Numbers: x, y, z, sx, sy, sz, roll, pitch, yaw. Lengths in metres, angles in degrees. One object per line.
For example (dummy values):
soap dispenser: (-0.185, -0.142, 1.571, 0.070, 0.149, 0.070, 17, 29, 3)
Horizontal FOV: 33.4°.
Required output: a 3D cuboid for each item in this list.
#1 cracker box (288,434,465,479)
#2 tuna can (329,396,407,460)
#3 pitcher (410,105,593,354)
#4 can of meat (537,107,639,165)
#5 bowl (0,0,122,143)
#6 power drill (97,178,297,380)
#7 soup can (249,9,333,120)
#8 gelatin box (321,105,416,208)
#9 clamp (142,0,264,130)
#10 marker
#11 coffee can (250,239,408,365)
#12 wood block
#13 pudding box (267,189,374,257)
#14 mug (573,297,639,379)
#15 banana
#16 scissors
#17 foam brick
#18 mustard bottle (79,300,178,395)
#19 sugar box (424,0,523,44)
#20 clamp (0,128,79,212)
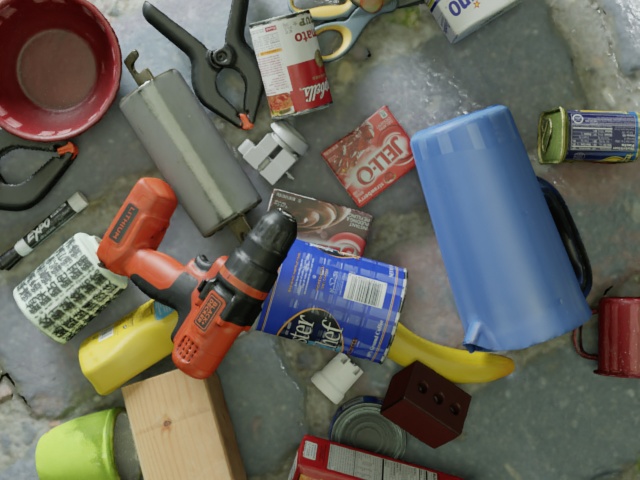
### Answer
cracker box: (0.060, 0.313, 1.135, 0.213, 0.072, 0.164, 16, 113, -2)
tuna can: (0.052, 0.215, 1.166, 0.086, 0.034, 0.086, 0, 93, 1)
pitcher: (0.189, -0.014, 1.108, 0.145, 0.149, 0.243, -18, 93, 14)
can of meat: (0.280, -0.107, 1.111, 0.084, 0.102, 0.057, 1, 93, -2)
bowl: (-0.285, -0.183, 1.133, 0.162, 0.055, 0.162, 0, 94, 0)
power drill: (-0.124, 0.015, 1.047, 0.188, 0.057, 0.184, 38, 98, 34)
soup can: (-0.030, -0.184, 1.118, 0.068, 0.068, 0.102, -14, 101, 1)
gelatin box: (0.057, -0.090, 1.149, 0.089, 0.030, 0.073, -36, 93, 3)
clamp: (-0.117, -0.197, 1.139, 0.120, 0.039, 0.171, -12, 93, 1)
marker: (-0.304, -0.008, 1.162, 0.121, 0.020, 0.020, -39, 93, 3)
coffee can: (0.008, 0.060, 1.086, 0.140, 0.103, 0.103, 15, 94, -3)
wood block: (-0.129, 0.244, 1.107, 0.091, 0.090, 0.206, -18, 72, 2)
pudding box: (-0.008, 0.001, 1.150, 0.113, 0.039, 0.090, 16, 95, 0)
mug: (0.327, 0.102, 1.137, 0.117, 0.093, 0.081, -1, 88, 36)
banana: (0.114, 0.112, 1.157, 0.198, 0.037, 0.069, 32, 95, -1)
scissors: (0.064, -0.235, 1.147, 0.201, 0.016, 0.096, 4, 95, 0)
foam brick: (0.113, 0.177, 1.139, 0.078, 0.051, 0.053, 34, 50, -12)
mustard bottle: (-0.160, 0.086, 1.128, 0.191, 0.096, 0.058, -32, 106, 2)
sugar box: (0.132, -0.305, 1.118, 0.093, 0.048, 0.176, -33, 86, -3)
clamp: (-0.367, -0.077, 1.149, 0.210, 0.036, 0.164, -25, 92, 0)
